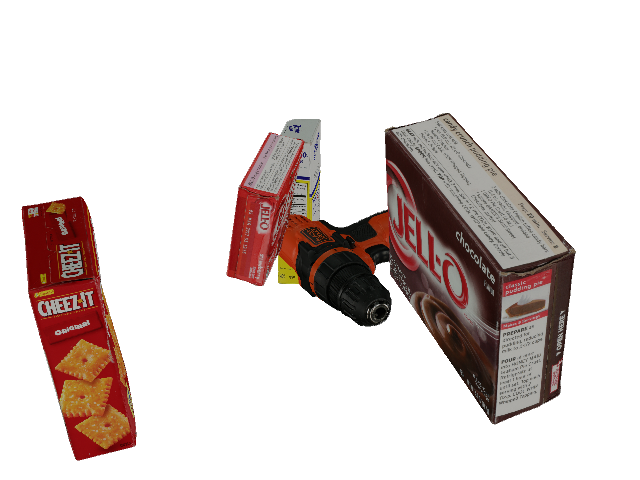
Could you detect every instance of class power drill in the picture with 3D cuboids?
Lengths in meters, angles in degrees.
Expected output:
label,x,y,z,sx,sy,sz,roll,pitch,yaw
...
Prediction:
label,x,y,z,sx,sy,sz,roll,pitch,yaw
power drill,0.068,0.008,0.987,0.187,0.057,0.185,-14,30,-23

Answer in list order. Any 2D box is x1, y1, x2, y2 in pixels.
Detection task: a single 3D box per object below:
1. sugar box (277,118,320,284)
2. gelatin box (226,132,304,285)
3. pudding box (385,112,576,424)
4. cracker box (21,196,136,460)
label,x,y,z,sx,sy,sz,roll,pitch,yaw
sugar box,-0.025,-0.046,1.247,0.048,0.176,0.093,1,22,7
gelatin box,-0.037,-0.023,0.743,0.030,0.073,0.089,14,32,3
pudding box,0.067,0.010,0.477,0.039,0.090,0.114,-19,42,-15
cracker box,-0.245,0.087,1.085,0.072,0.214,0.164,-12,33,-11
